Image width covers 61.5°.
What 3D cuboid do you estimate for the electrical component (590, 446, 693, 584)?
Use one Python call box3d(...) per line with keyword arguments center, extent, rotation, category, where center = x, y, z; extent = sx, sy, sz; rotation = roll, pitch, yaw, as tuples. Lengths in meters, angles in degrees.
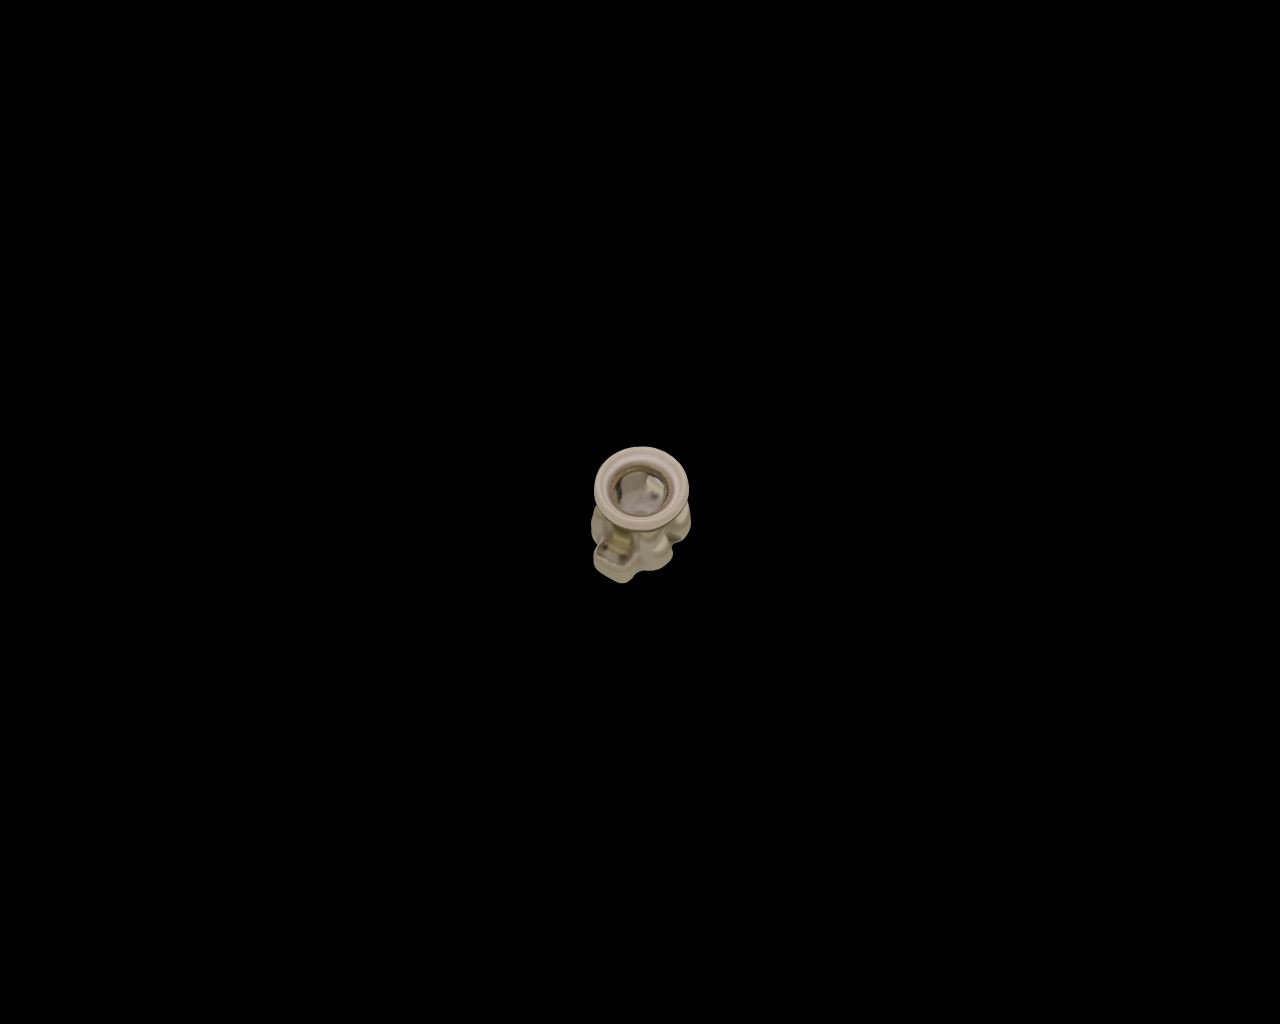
box3d(center=(0.001, -0.003, 0.650), extent=(0.058, 0.078, 0.056), rotation=(28, -28, 16), category="electrical component")
